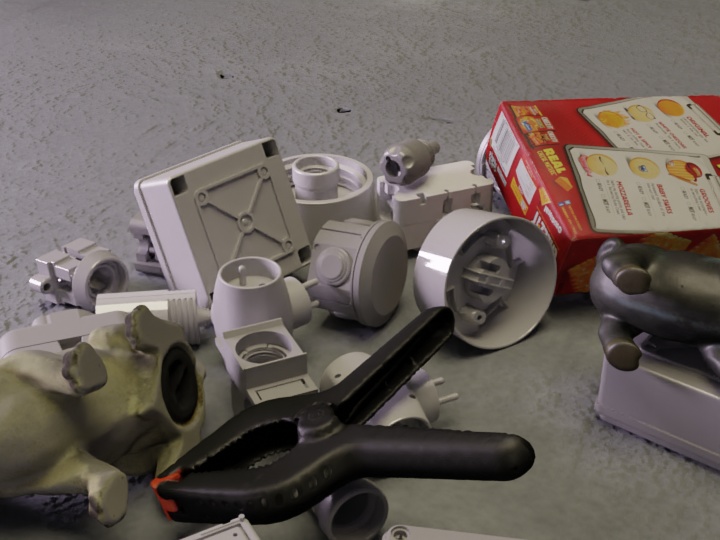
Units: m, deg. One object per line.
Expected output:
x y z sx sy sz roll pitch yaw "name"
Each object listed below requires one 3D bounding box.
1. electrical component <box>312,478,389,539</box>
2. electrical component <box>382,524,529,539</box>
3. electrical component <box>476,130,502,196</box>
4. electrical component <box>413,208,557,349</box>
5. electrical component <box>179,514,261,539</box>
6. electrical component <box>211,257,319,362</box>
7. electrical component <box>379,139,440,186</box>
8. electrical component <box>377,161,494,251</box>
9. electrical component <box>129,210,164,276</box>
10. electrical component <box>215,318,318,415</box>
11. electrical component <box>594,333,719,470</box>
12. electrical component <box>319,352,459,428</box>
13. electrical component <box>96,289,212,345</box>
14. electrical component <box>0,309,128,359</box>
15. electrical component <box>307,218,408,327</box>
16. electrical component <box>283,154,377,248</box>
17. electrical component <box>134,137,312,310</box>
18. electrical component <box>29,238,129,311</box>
-0.011 0.132 0.627 0.040 0.040 0.046 -15 29 -23 "electrical component"
0.057 0.185 0.522 0.109 0.056 0.108 5 31 8 "electrical component"
0.150 -0.099 0.975 0.080 0.080 0.051 -18 40 -27 "electrical component"
0.089 0.005 0.787 0.099 0.099 0.064 -26 34 -36 "electrical component"
-0.070 0.174 0.536 0.062 0.061 0.096 -16 34 -24 "electrical component"
-0.061 0.028 0.763 0.079 0.077 0.044 -22 37 -33 "electrical component"
0.045 -0.094 0.896 0.035 0.035 0.061 21 35 31 "electrical component"
0.063 -0.052 0.917 0.089 0.055 0.050 -12 33 -19 "electrical component"
-0.143 -0.035 0.895 0.056 0.050 0.089 9 32 16 "electrical component"
-0.062 0.073 0.702 0.042 0.063 0.081 -12 33 -21 "electrical component"
0.230 0.071 0.712 0.109 0.056 0.109 22 37 32 "electrical component"
0.025 0.087 0.698 0.079 0.043 0.077 -14 33 -23 "electrical component"
-0.148 0.036 0.783 0.081 0.043 0.043 -4 31 -6 "electrical component"
-0.193 0.065 0.725 0.095 0.053 0.059 -11 33 -17 "electrical component"
0.000 0.000 0.810 0.051 0.080 0.080 10 32 27 "electrical component"
-0.038 -0.065 0.934 0.108 0.060 0.108 0 31 0 "electrical component"
-0.104 -0.036 0.832 0.109 0.108 0.056 -28 17 -38 "electrical component"
-0.213 0.005 0.835 0.055 0.048 0.066 15 33 37 "electrical component"
